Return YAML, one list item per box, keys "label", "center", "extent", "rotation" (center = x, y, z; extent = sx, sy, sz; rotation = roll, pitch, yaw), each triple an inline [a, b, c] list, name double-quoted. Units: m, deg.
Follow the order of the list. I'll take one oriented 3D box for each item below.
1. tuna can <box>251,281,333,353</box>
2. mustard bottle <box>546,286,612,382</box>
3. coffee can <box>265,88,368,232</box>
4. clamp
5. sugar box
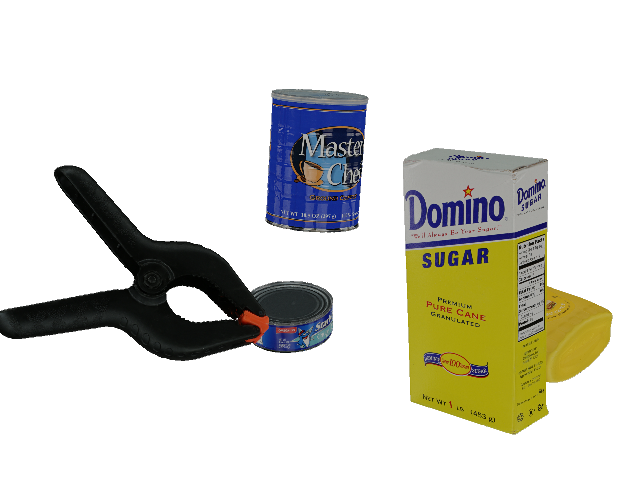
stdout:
- label: "tuna can"
  center: [-0.030, 0.073, 1.018]
  extent: [0.086, 0.034, 0.086]
  rotation: [-1, 25, 0]
- label: "mustard bottle"
  center: [0.167, 0.061, 0.994]
  extent: [0.096, 0.058, 0.192]
  rotation: [-28, 38, -33]
- label: "coffee can"
  center: [-0.005, -0.087, 1.143]
  extent: [0.103, 0.140, 0.103]
  rotation: [4, 12, -1]
- label: "clamp"
  center: [-0.115, 0.020, 0.693]
  extent: [0.171, 0.120, 0.039]
  rotation: [14, -17, -15]
- label: "sugar box"
  center: [0.102, 0.031, 0.708]
  extent: [0.094, 0.176, 0.048]
  rotation: [10, 22, 44]
